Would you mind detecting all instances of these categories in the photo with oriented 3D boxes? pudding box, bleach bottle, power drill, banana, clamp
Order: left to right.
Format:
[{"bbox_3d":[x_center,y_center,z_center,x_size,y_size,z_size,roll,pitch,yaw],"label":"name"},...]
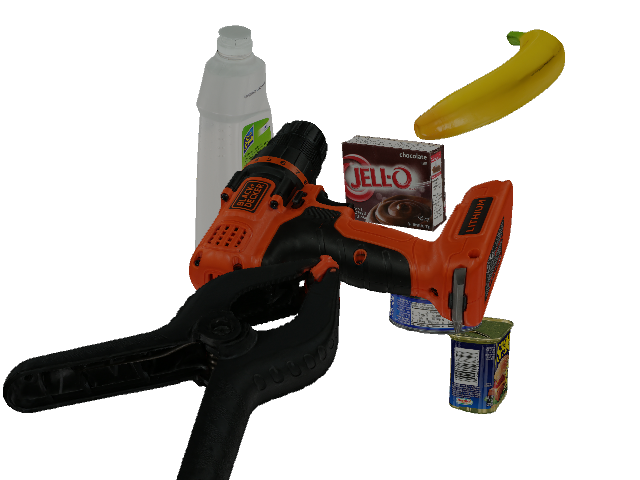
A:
[{"bbox_3d":[-0.042,0.061,0.487,0.171,0.039,0.120,-28,51,-32],"label":"clamp"},{"bbox_3d":[-0.077,-0.082,0.997,0.068,0.251,0.102,15,37,16],"label":"bleach bottle"},{"bbox_3d":[0.027,-0.015,0.701,0.188,0.057,0.184,8,40,17],"label":"power drill"},{"bbox_3d":[0.080,-0.064,1.162,0.114,0.090,0.039,8,26,31],"label":"pudding box"},{"bbox_3d":[0.144,-0.123,0.828,0.070,0.037,0.197,-11,21,39],"label":"banana"}]

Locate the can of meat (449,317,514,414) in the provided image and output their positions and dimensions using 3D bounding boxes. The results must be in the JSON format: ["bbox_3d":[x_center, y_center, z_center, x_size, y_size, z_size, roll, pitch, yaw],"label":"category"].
[{"bbox_3d":[0.175,0.135,1.169,0.057,0.084,0.102,5,9,21],"label":"can of meat"}]

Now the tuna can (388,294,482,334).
[{"bbox_3d":[0.106,0.058,0.978,0.086,0.034,0.086,1,12,0],"label":"tuna can"}]
